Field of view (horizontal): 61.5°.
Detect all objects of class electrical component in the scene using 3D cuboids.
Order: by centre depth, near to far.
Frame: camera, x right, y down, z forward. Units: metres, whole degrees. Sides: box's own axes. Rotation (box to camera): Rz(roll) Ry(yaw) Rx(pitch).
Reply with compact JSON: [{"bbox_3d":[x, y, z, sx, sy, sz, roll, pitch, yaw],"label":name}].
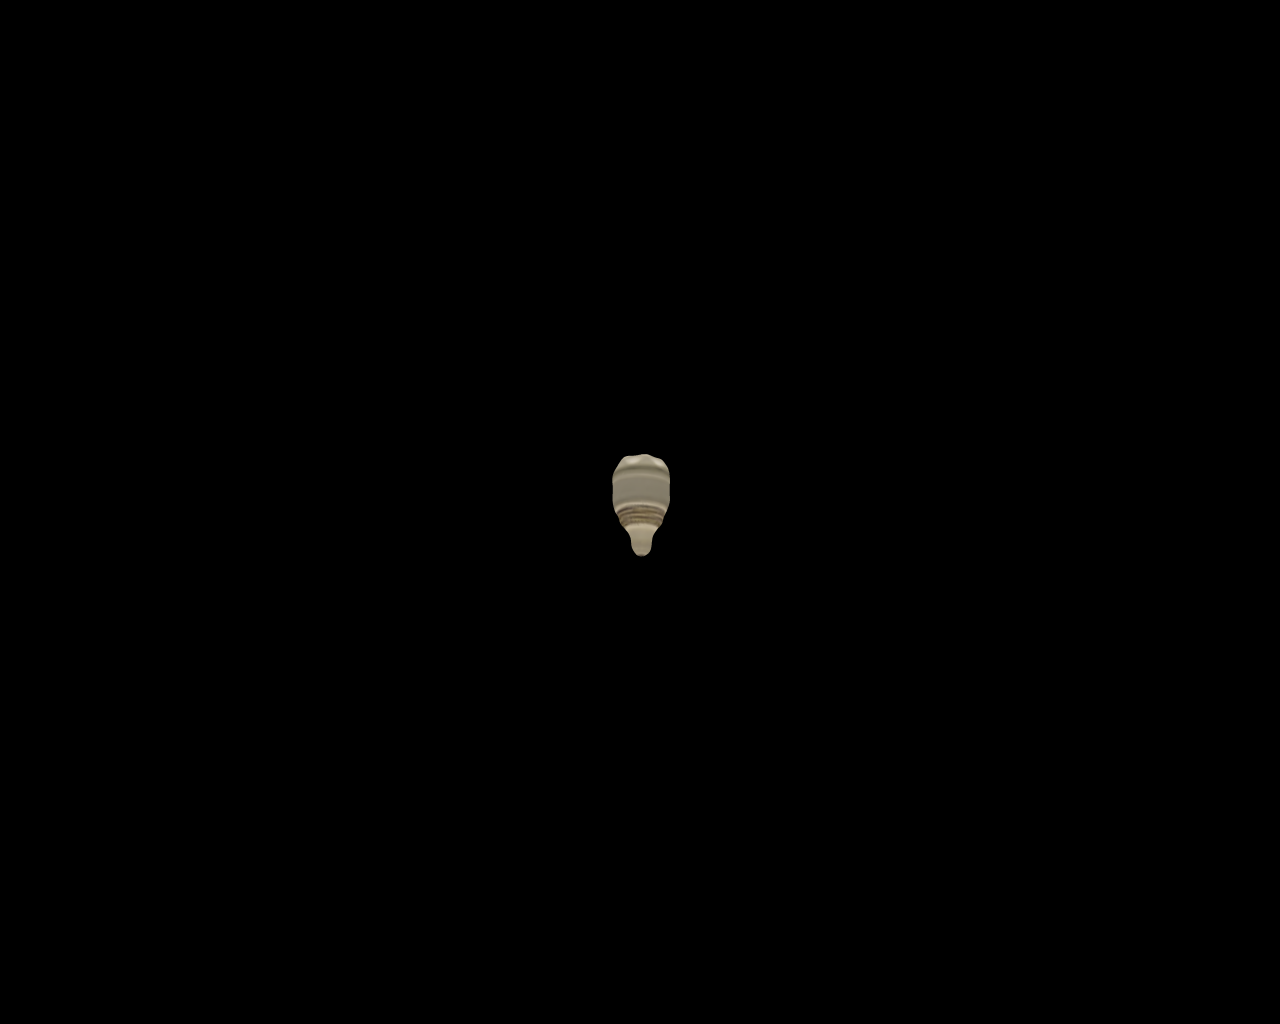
[{"bbox_3d":[0.001,-0.003,0.650,0.035,0.061,0.035,0,-18,0],"label":"electrical component"}]
